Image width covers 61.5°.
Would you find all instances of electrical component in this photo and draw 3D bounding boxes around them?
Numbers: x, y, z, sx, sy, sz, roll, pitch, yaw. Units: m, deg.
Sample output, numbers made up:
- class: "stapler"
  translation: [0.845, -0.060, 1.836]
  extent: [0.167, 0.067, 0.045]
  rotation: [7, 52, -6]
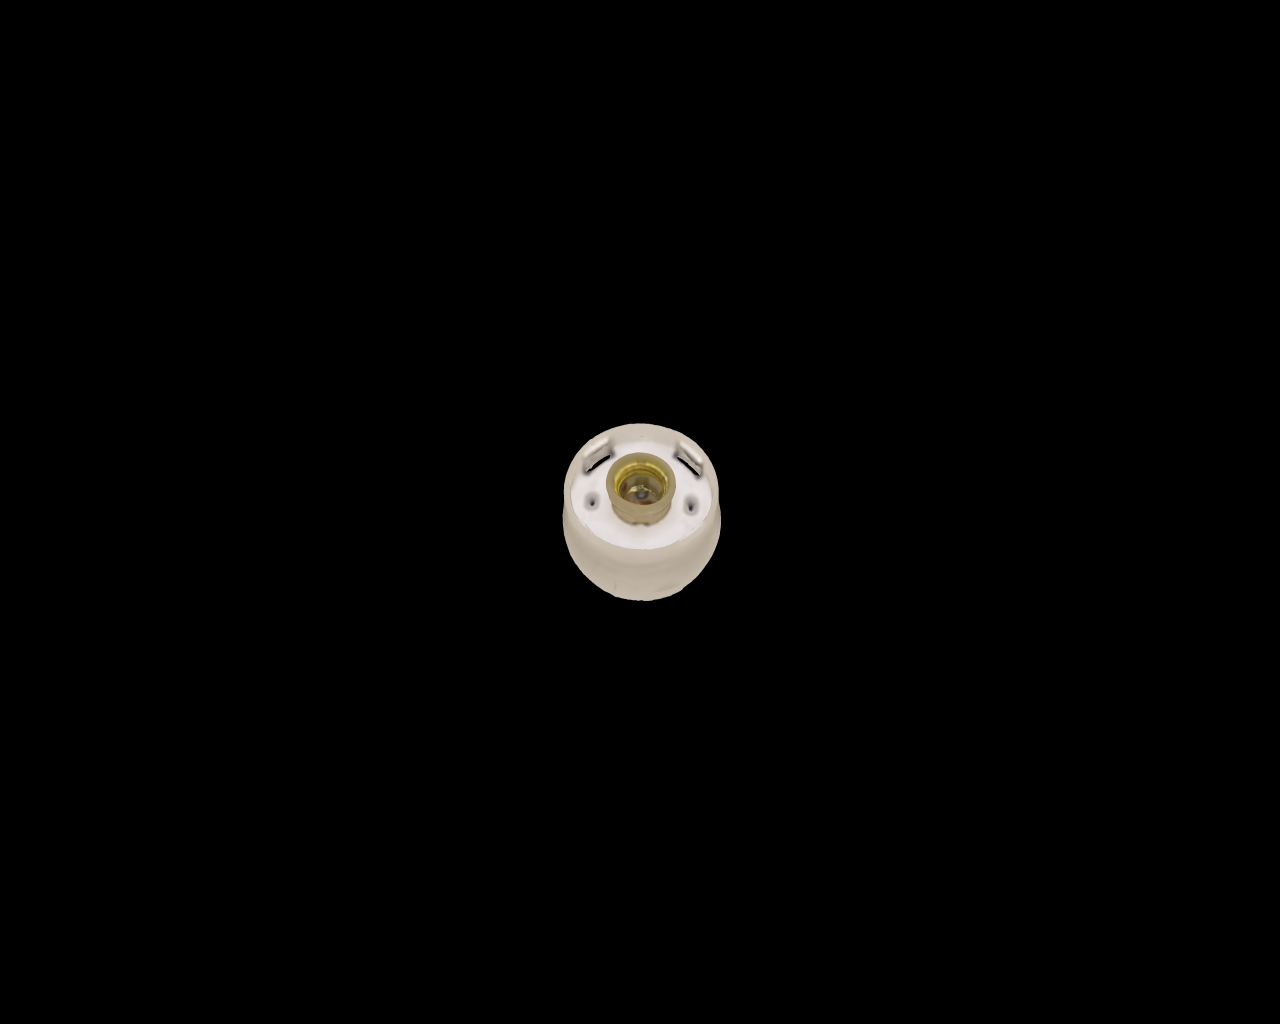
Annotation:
- class: "electrical component"
  translation: [0.001, -0.003, 0.650]
  extent: [0.099, 0.099, 0.064]
  rotation: [0, -30, 0]
